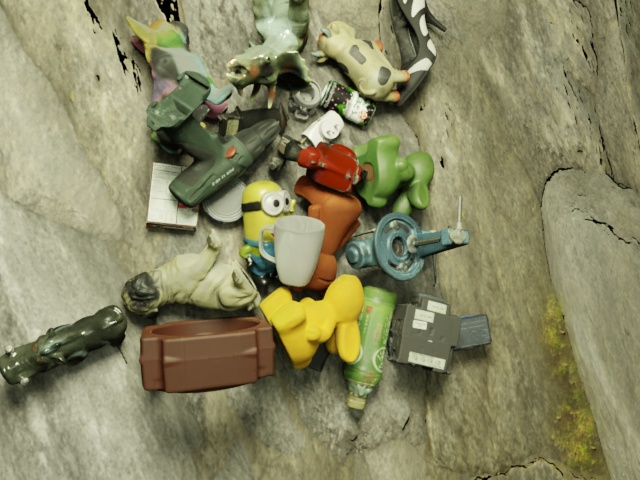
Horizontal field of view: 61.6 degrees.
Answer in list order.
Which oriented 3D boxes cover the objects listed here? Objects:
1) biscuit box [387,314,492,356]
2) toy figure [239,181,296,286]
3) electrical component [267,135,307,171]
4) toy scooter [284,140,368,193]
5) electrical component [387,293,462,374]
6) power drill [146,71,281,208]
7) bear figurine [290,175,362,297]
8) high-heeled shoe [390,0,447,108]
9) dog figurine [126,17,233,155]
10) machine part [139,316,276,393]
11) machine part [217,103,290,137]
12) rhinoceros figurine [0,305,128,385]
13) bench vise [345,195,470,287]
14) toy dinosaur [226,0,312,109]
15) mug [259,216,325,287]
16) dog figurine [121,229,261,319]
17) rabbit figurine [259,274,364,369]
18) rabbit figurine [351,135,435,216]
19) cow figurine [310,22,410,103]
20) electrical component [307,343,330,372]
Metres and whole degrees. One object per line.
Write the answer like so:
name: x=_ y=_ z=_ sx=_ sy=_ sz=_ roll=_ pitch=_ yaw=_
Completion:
biscuit box: x=0.231 y=0.188 z=1.043 sx=0.203 sy=0.059 sz=0.062 roll=-6 pitch=84 yaw=-15
toy figure: x=-0.100 y=-0.014 z=0.951 sx=0.089 sy=0.082 sz=0.180 roll=10 pitch=108 yaw=13
electrical component: x=-0.059 y=-0.162 z=0.992 sx=0.045 sy=0.102 sz=0.078 roll=28 pitch=100 yaw=-4
toy scooter: x=0.031 y=-0.127 z=0.946 sx=0.135 sy=0.184 sz=0.075 roll=28 pitch=105 yaw=24
electrical component: x=0.191 y=0.167 z=0.974 sx=0.115 sy=0.058 sz=0.134 roll=18 pitch=78 yaw=-14
power drill: x=-0.177 y=-0.175 z=0.884 sx=0.086 sy=0.207 sz=0.232 roll=38 pitch=77 yaw=26
bear figurine: x=0.000 y=-0.001 z=0.989 sx=0.120 sy=0.132 sz=0.195 roll=11 pitch=108 yaw=-36
high-heeled shoe: x=0.165 y=-0.398 z=1.090 sx=0.145 sy=0.086 sz=0.248 roll=31 pitch=71 yaw=-7
dog figurine: x=-0.271 y=-0.282 z=0.944 sx=0.219 sy=0.108 sz=0.191 roll=43 pitch=77 yaw=-2
machine part: x=-0.180 y=0.178 z=0.858 sx=0.201 sy=0.201 sz=0.087 roll=-3 pitch=88 yaw=-16
machine part: x=-0.126 y=-0.213 z=0.994 sx=0.139 sy=0.084 sz=0.039 roll=-18 pitch=52 yaw=-25
rhinoceros figurine: x=-0.399 y=0.167 z=0.848 sx=0.190 sy=0.112 sz=0.073 roll=-23 pitch=92 yaw=-25
bench vise: x=0.174 y=0.009 z=0.948 sx=0.223 sy=0.241 sz=0.129 roll=5 pitch=78 yaw=-34
toy dinosaur: x=-0.070 y=-0.400 z=0.986 sx=0.131 sy=0.192 sz=0.405 roll=3 pitch=44 yaw=3
mug: x=-0.049 y=0.020 z=0.891 sx=0.110 sy=0.081 sz=0.107 roll=5 pitch=109 yaw=5
dog figurine: x=-0.219 y=0.095 z=0.923 sx=0.190 sy=0.121 sz=0.172 roll=-37 pitch=91 yaw=-2
rabbit figurine: x=0.009 y=0.134 z=0.904 sx=0.173 sy=0.122 sz=0.162 roll=-35 pitch=102 yaw=-16
rabbit figurine: x=0.161 y=-0.125 z=1.036 sx=0.170 sy=0.121 sz=0.159 roll=-9 pitch=79 yaw=-31
cow figurine: x=0.069 y=-0.347 z=1.039 sx=0.127 sy=0.085 sz=0.195 roll=-15 pitch=62 yaw=-37
electrical component: x=0.010 y=0.181 z=0.989 sx=0.075 sy=0.048 sz=0.119 roll=23 pitch=78 yaw=-11
